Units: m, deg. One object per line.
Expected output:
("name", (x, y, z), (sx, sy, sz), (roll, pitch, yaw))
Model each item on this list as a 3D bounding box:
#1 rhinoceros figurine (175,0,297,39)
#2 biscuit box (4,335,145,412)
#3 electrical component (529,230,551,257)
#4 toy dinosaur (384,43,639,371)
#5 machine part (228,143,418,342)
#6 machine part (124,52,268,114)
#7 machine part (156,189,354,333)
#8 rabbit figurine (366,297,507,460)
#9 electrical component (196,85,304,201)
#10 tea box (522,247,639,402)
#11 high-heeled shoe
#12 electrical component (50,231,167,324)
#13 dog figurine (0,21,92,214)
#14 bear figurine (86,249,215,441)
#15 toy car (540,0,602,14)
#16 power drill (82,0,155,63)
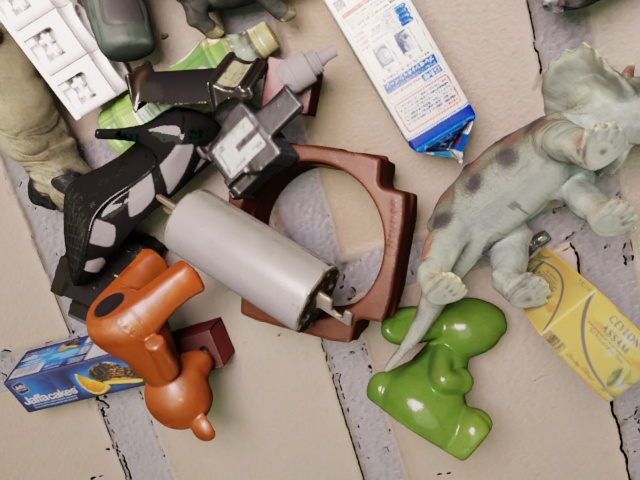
("rhinoceros figurine", (-0.065, -0.283, 0.544), (0.190, 0.073, 0.112), (-17, 143, 8))
("biscuit box", (-0.304, 0.166, 0.706), (0.203, 0.059, 0.062), (-16, 118, 12))
("electrical component", (0.215, 0.005, 0.626), (0.094, 0.021, 0.063), (-36, 96, 13))
("toy dinosaur", (0.194, -0.042, 0.554), (0.131, 0.192, 0.405), (41, 115, -19))
("machine part", (-0.001, -0.002, 0.600), (0.201, 0.087, 0.201), (11, 96, 20))
("machine part", (-0.125, -0.159, 0.543), (0.139, 0.084, 0.039), (0, 137, 11))
("machine part", (-0.070, 0.019, 0.541), (0.243, 0.079, 0.079), (29, 105, 16))
("rabbit figurine", (0.141, 0.137, 0.635), (0.159, 0.121, 0.170), (32, 86, 7))
("electrical component", (-0.061, -0.103, 0.544), (0.119, 0.047, 0.075), (-44, 77, 18))
("tea box", (0.264, 0.078, 0.559), (0.098, 0.170, 0.068), (44, 105, -5))
("high-heeled shoe", (-0.203, -0.044, 0.616), (0.086, 0.145, 0.248), (55, 131, 30))
("electrical component", (-0.269, 0.047, 0.684), (0.115, 0.058, 0.134), (23, 104, 5))
("dog figurine", (-0.319, -0.129, 0.603), (0.190, 0.172, 0.121), (46, 67, -4))
("bear figurine", (-0.167, 0.126, 0.615), (0.132, 0.120, 0.195), (-48, 124, -26))
("toy car", (0.261, -0.279, 0.516), (0.162, 0.103, 0.109), (-33, 98, 2))
("power drill", (-0.212, -0.310, 0.524), (0.086, 0.207, 0.232), (-14, 89, -32))
